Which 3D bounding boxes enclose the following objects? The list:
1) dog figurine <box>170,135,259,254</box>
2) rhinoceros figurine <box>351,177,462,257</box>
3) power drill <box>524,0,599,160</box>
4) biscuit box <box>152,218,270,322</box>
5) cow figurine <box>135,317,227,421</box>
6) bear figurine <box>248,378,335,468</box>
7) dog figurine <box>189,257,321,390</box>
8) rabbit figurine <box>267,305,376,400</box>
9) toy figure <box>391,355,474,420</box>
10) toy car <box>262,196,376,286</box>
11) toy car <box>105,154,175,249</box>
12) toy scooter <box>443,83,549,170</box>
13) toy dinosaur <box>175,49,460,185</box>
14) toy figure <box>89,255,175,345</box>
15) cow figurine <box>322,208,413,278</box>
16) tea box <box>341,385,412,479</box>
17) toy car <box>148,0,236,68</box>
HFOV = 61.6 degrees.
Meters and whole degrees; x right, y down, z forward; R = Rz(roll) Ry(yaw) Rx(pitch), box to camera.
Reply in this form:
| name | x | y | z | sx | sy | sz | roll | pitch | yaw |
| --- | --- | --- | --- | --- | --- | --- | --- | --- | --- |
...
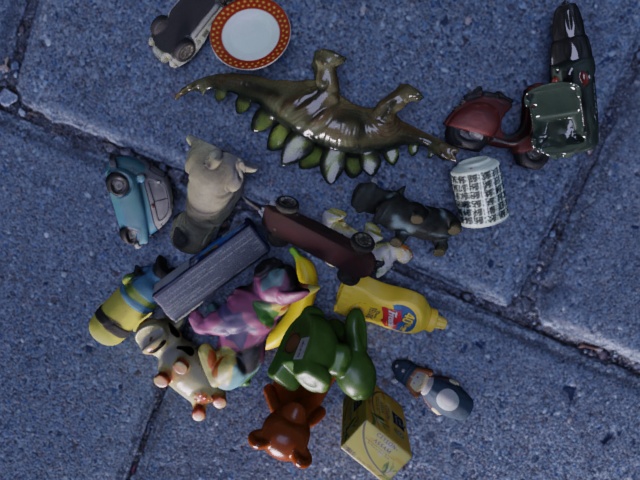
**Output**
| name | x | y | z | sx | sy | sz | roll | pitch | yaw |
| --- | --- | --- | --- | --- | --- | --- | --- | --- | --- |
| dog figurine | -0.192 | -0.059 | 0.877 | 0.121 | 0.172 | 0.190 | 26 | 92 | 10 |
| rhinoceros figurine | 0.144 | -0.044 | 0.889 | 0.190 | 0.112 | 0.073 | 18 | 129 | -12 |
| power drill | 0.366 | -0.226 | 0.806 | 0.086 | 0.207 | 0.231 | -5 | 116 | 30 |
| biscuit box | -0.180 | 0.047 | 0.900 | 0.203 | 0.059 | 0.062 | -36 | 111 | -3 |
| cow figurine | -0.245 | 0.210 | 0.951 | 0.085 | 0.127 | 0.194 | -38 | 109 | 8 |
| bear figurine | -0.043 | 0.275 | 0.900 | 0.120 | 0.196 | 0.132 | 23 | 98 | 3 |
| dog figurine | -0.099 | 0.137 | 0.903 | 0.219 | 0.108 | 0.191 | -21 | 84 | 16 |
| rabbit figurine | 0.021 | 0.192 | 0.879 | 0.170 | 0.159 | 0.121 | 35 | 140 | -25 |
| toy figure | 0.198 | 0.261 | 0.956 | 0.154 | 0.057 | 0.064 | 31 | 60 | 0 |
| toy car | -0.002 | -0.003 | 0.869 | 0.202 | 0.053 | 0.089 | 27 | 133 | 13 |
| toy car | -0.300 | -0.072 | 0.914 | 0.103 | 0.109 | 0.161 | -14 | 106 | -12 |
| toy scooter | 0.299 | -0.199 | 0.873 | 0.184 | 0.075 | 0.135 | 15 | 99 | -2 |
| toy dinosaur | -0.003 | -0.206 | 0.877 | 0.472 | 0.105 | 0.198 | 23 | 103 | 5 |
| toy figure | -0.331 | 0.108 | 0.945 | 0.180 | 0.089 | 0.082 | -41 | 89 | 10 |
| cow figurine | 0.069 | 0.018 | 0.920 | 0.167 | 0.068 | 0.098 | 26 | 105 | 3 |
| tea box | 0.092 | 0.314 | 0.911 | 0.098 | 0.170 | 0.068 | 39 | 98 | -4 |
| toy car | -0.202 | -0.374 | 0.884 | 0.073 | 0.056 | 0.201 | 45 | 101 | 7 |
